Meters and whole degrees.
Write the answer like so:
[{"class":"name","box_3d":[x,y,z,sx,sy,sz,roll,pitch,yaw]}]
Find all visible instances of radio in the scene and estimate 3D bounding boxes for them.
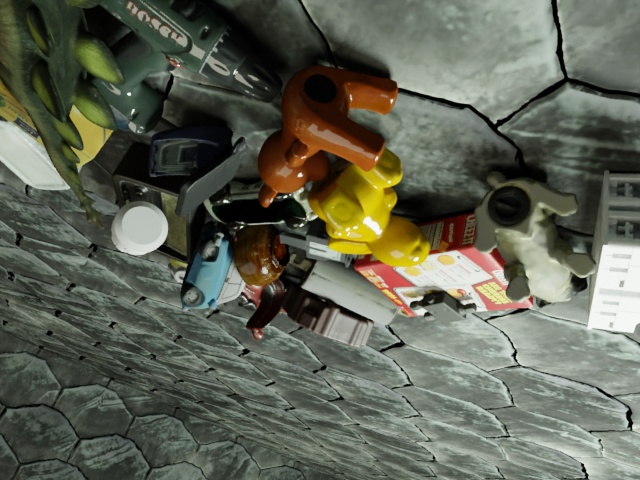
[{"class":"radio","box_3d":[-0.268,-0.055,0.912,0.131,0.073,0.229,20,147,-1]}]

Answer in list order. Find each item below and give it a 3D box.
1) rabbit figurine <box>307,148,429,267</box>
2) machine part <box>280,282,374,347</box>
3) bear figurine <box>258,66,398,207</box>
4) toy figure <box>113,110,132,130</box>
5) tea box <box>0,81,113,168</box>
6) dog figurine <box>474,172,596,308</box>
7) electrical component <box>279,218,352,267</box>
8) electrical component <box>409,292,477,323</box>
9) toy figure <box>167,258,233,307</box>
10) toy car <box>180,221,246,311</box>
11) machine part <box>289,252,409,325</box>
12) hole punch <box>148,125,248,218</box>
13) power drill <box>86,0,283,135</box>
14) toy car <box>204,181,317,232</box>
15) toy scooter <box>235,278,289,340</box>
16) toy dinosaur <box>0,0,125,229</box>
[{"class":"rabbit figurine","box_3d":[0.065,-0.021,0.720,0.173,0.122,0.162,39,156,-14]},{"class":"machine part","box_3d":[0.013,0.134,0.992,0.179,0.056,0.179,25,-178,-1]},{"class":"bear figurine","box_3d":[-0.004,-0.109,0.640,0.132,0.120,0.195,18,151,-4]},{"class":"toy figure","box_3d":[-0.311,-0.207,0.711,0.154,0.064,0.058,36,148,-24]},{"class":"tea box","box_3d":[-0.372,-0.191,0.740,0.068,0.098,0.169,-12,138,42]},{"class":"dog figurine","box_3d":[0.273,0.002,0.698,0.121,0.172,0.190,-15,168,21]},{"class":"electrical component","box_3d":[-0.002,-0.003,0.868,0.119,0.048,0.074,14,148,11]},{"class":"electrical component","box_3d":[0.186,0.101,0.809,0.063,0.021,0.094,36,145,-29]},{"class":"toy figure","box_3d":[-0.235,0.068,1.084,0.082,0.089,0.180,-12,147,22]},{"class":"toy car","box_3d":[-0.173,0.050,0.919,0.103,0.109,0.161,21,111,-18]},{"class":"machine part","box_3d":[0.055,0.082,0.940,0.243,0.079,0.079,24,149,-8]},{"class":"hole punch","box_3d":[-0.175,-0.109,0.753,0.092,0.116,0.142,48,150,6]},{"class":"power drill","box_3d":[-0.182,-0.202,0.632,0.232,0.086,0.207,38,148,-24]},{"class":"toy car","box_3d":[-0.093,-0.057,0.831,0.202,0.056,0.073,-2,136,30]},{"class":"toy scooter","box_3d":[-0.121,0.107,1.024,0.075,0.135,0.183,-5,140,38]},{"class":"toy dinosaur","box_3d":[-0.300,-0.204,0.570,0.199,0.105,0.470,41,146,21]}]
